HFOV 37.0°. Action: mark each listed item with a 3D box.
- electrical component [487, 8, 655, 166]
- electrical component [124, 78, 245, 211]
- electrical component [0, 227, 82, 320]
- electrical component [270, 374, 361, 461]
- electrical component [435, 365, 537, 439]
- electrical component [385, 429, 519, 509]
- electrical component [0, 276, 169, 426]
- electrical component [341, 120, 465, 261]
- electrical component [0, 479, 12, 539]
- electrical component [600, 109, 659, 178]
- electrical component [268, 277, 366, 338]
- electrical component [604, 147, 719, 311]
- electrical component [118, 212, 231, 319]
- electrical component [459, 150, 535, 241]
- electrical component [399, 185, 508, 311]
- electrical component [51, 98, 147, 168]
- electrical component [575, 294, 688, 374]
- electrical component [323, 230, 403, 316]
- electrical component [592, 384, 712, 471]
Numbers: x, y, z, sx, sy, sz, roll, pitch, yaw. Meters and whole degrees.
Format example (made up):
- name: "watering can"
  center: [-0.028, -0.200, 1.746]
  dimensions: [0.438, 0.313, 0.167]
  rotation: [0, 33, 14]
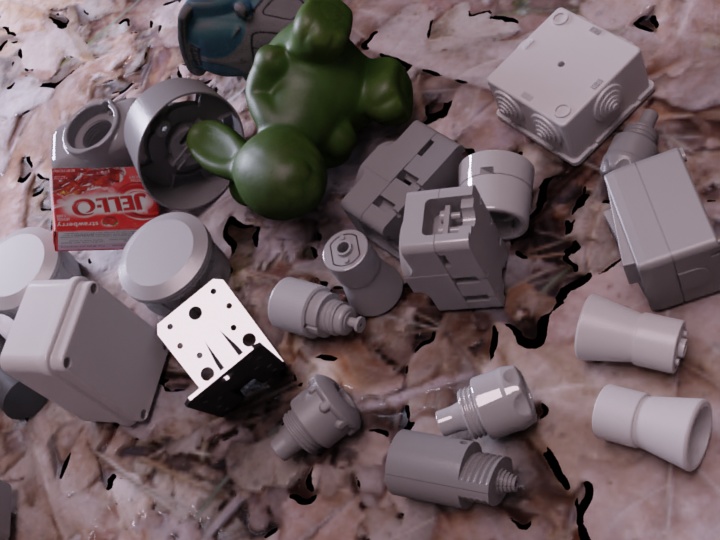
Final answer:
- name: "electrical component"
  center: [0.156, -0.140, 0.806]
  dimensions: [0.100, 0.048, 0.100]
  rotation: [-45, 53, -6]
- name: "electrical component"
  center: [-0.146, -0.107, 0.897]
  dimensions: [0.099, 0.099, 0.064]
  rotation: [-39, 46, -1]
- name: "electrical component"
  center: [-0.279, 0.008, 0.915]
  dimensions: [0.080, 0.051, 0.080]
  rotation: [-12, 56, 18]
- name: "electrical component"
  center: [-0.034, 0.106, 0.746]
  dimensions: [0.062, 0.048, 0.048]
  rotation: [-41, 52, 6]
- name: "electrical component"
  center: [0.081, 0.090, 0.702]
  dimensions: [0.062, 0.043, 0.043]
  rotation: [-22, 54, 12]
- name: "electrical component"
  center: [0.062, 0.129, 0.686]
  dimensions: [0.081, 0.043, 0.043]
  rotation: [6, 63, 27]
- name: "electrical component"
  center: [-0.203, 0.062, 0.807]
  dimensions: [0.057, 0.113, 0.078]
  rotation: [-1, 60, 28]
- name: "electrical component"
  center: [0.035, -0.061, 0.812]
  dimensions: [0.089, 0.050, 0.056]
  rotation: [-48, 53, -8]
- name: "electrical component"
  center: [-0.315, 0.189, 0.816]
  dimensions: [0.089, 0.055, 0.050]
  rotation: [-20, 54, 13]
- name: "electrical component"
  center: [0.196, -0.087, 0.764]
  dimensions: [0.035, 0.035, 0.061]
  rotation: [16, 67, 32]
- name: "electrical component"
  center: [-0.031, 0.031, 0.792]
  dimensions: [0.078, 0.040, 0.040]
  rotation: [14, 68, 31]
- name: "electrical component"
  center: [0.197, -0.030, 0.711]
  dimensions: [0.061, 0.061, 0.096]
  rotation: [-20, 54, 13]
- name: "electrical component"
  center: [-0.148, -0.002, 0.859]
  dimensions: [0.080, 0.051, 0.080]
  rotation: [-12, 57, 18]
- name: "electrical component"
  center: [0.097, -0.052, 0.776]
  dimensions: [0.055, 0.055, 0.047]
  rotation: [-5, 62, 22]
- name: "electrical component"
  center: [0.063, -0.013, 0.745]
  dimensions: [0.056, 0.089, 0.050]
  rotation: [-5, 59, 22]
- name: "electrical component"
  center: [-0.224, -0.110, 0.957]
  dimensions: [0.095, 0.059, 0.053]
  rotation: [-19, 55, 13]
- name: "electrical component"
  center: [0.176, 0.043, 0.689]
  dimensions: [0.065, 0.044, 0.044]
  rotation: [12, 66, 25]
- name: "electrical component"
  center: [0.000, 0.000, 0.781]
  dimensions: [0.044, 0.065, 0.044]
  rotation: [-12, 56, 18]
- name: "electrical component"
  center: [0.176, 0.093, 0.658]
  dimensions: [0.065, 0.044, 0.044]
  rotation: [12, 66, 35]
